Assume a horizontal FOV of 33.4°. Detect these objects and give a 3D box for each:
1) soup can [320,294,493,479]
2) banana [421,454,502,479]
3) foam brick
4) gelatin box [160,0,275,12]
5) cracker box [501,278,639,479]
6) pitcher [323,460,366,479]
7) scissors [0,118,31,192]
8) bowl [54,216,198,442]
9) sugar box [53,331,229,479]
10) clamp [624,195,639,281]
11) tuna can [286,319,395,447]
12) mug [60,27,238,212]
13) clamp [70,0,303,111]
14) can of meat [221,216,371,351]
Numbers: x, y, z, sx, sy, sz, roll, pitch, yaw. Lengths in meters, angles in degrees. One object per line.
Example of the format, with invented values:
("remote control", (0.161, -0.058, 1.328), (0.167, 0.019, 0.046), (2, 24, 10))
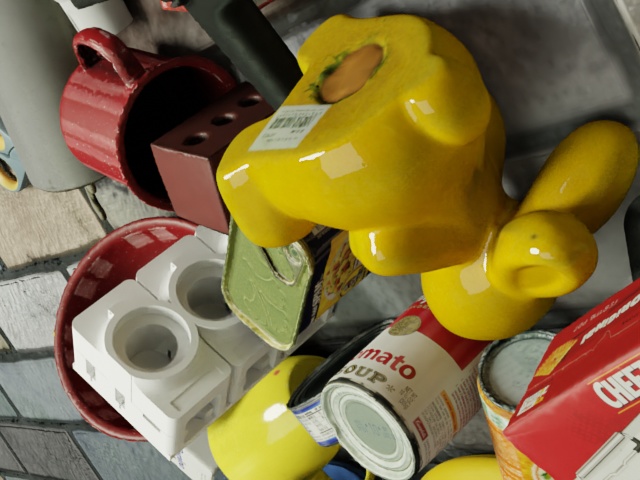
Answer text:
("soup can", (0.057, 0.074, 0.583), (0.069, 0.102, 0.068), (32, 143, 28))
("banana", (0.118, 0.161, 0.654), (0.198, 0.037, 0.069), (-1, 122, 51))
("foam brick", (-0.048, -0.048, 0.615), (0.053, 0.078, 0.051), (18, 136, 41))
("gelatin box", (-0.066, -0.165, 0.566), (0.073, 0.030, 0.089), (15, 134, 42))
("cracker box", (0.205, 0.090, 0.405), (0.213, 0.072, 0.164), (39, 141, -2))
("pitcher", (-0.015, 0.278, 0.854), (0.149, 0.145, 0.243), (5, 134, -2))
("scissors", (-0.234, -0.059, 0.888), (0.202, 0.016, 0.096), (29, 143, 31))
("bowl", (-0.111, 0.066, 0.775), (0.162, 0.162, 0.055), (33, -178, 26))
("sugar box", (-0.115, 0.108, 0.835), (0.176, 0.093, 0.048), (39, 146, 19))
("clamp", (0.165, 0.052, 0.489), (0.120, 0.039, 0.172), (43, 143, 14))
("tuna can", (0.023, 0.088, 0.654), (0.034, 0.086, 0.086), (51, 147, -4))
("mug", (-0.110, -0.080, 0.645), (0.082, 0.093, 0.117), (23, 156, 44))
("clamp", (-0.077, -0.135, 0.511), (0.165, 0.036, 0.210), (27, 164, 15))
("can of meat", (-0.004, 0.001, 0.603), (0.057, 0.083, 0.102), (39, 146, 19))
